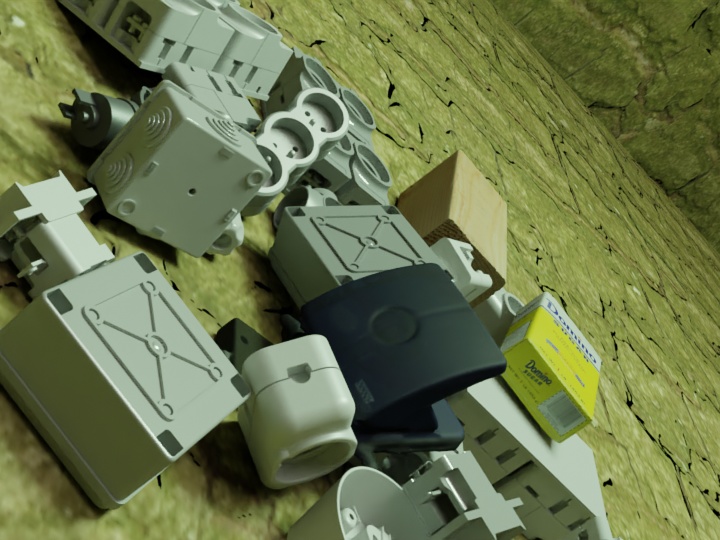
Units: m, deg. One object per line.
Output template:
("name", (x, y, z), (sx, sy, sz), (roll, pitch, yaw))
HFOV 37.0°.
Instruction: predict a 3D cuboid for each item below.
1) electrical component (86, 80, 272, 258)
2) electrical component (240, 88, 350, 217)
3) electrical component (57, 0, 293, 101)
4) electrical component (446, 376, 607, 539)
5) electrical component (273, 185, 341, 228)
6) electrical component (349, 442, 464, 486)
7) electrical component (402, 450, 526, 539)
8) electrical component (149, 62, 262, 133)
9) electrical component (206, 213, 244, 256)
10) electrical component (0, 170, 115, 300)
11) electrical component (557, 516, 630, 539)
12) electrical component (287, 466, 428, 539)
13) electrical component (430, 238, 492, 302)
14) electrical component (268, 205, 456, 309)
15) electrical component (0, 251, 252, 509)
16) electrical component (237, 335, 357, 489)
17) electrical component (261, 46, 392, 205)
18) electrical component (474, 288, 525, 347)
("electrical component", (-0.120, -0.065, 0.727), (0.100, 0.099, 0.048), (31, 17, -43))
("electrical component", (-0.072, -0.092, 0.898), (0.052, 0.074, 0.138), (46, 52, -2))
("electrical component", (-0.148, -0.209, 0.907), (0.105, 0.060, 0.186), (40, 17, 20))
("electrical component", (0.129, 0.149, 0.940), (0.186, 0.060, 0.105), (44, 23, -19))
("electrical component", (-0.035, -0.045, 0.939), (0.077, 0.044, 0.079), (37, 25, -33))
("electrical component", (0.031, 0.132, 0.784), (0.089, 0.050, 0.055), (42, 23, -21))
("electrical component", (0.063, 0.149, 0.675), (0.081, 0.042, 0.063), (8, 46, -58))
("electrical component", (-0.127, -0.124, 0.869), (0.055, 0.050, 0.089), (57, 22, 15))
("electrical component", (-0.106, -0.040, 0.801), (0.035, 0.035, 0.061), (36, 24, -36))
("electrical component", (-0.178, -0.016, 0.611), (0.063, 0.042, 0.081), (55, 22, -2))
("electrical component", (0.169, 0.243, 0.832), (0.050, 0.089, 0.055), (41, 24, -25))
("electrical component", (0.006, 0.173, 0.641), (0.099, 0.064, 0.099), (49, 8, -10))
("electrical component", (0.064, 0.016, 0.979), (0.056, 0.089, 0.050), (11, 46, -59))
("electrical component", (0.000, 0.000, 0.842), (0.109, 0.056, 0.108), (-3, 39, -32))
("electrical component", (-0.127, 0.055, 0.579), (0.108, 0.056, 0.109), (52, 21, 0))
("electrical component", (-0.038, 0.091, 0.650), (0.054, 0.095, 0.059), (-15, 60, -19))
("electrical component", (-0.034, -0.128, 1.049), (0.105, 0.060, 0.186), (36, 26, -35))
("electrical component", (0.145, 0.063, 1.109), (0.095, 0.059, 0.054), (55, 22, 8))
